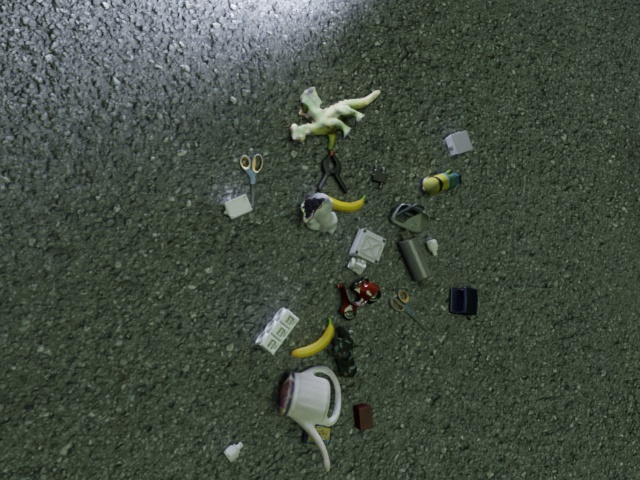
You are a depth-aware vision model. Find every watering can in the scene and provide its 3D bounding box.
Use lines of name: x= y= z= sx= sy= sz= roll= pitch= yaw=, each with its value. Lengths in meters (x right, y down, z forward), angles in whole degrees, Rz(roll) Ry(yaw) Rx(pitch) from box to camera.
watering can: x=-0.037 y=0.578 z=1.739 sx=0.224 sy=0.356 sz=0.102 roll=17 pitch=-42 yaw=-11

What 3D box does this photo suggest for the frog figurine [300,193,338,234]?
frog figurine: x=0.006 y=-0.097 z=1.923 sx=0.124 sy=0.138 sz=0.157 roll=23 pitch=-5 yaw=40

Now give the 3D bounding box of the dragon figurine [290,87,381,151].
dragon figurine: x=0.036 y=-0.505 z=1.996 sx=0.242 sy=0.416 sz=0.120 roll=39 pitch=-21 yaw=-2
